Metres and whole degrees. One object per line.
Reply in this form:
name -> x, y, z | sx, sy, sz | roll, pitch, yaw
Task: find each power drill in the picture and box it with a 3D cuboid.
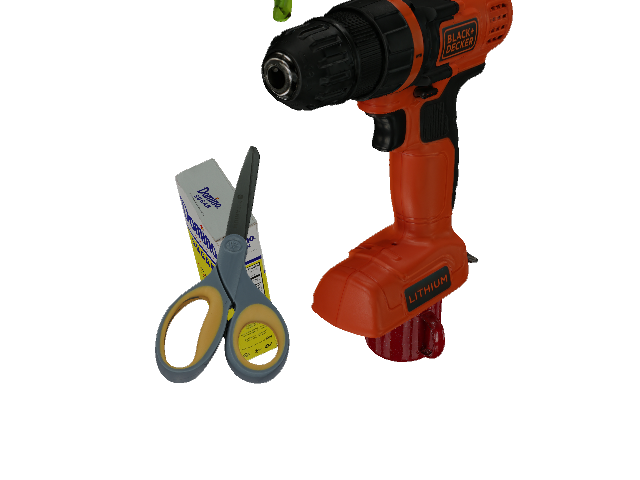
power drill -> 0.036, -0.044, 0.583 | 0.057, 0.188, 0.184 | 25, 35, 35

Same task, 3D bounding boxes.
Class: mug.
mug -> 0.093, 0.079, 1.121 | 0.093, 0.081, 0.117 | -22, 40, -25

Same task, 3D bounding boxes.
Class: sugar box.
sugar box -> -0.083, 0.021, 0.959 | 0.048, 0.176, 0.093 | -26, 51, -13

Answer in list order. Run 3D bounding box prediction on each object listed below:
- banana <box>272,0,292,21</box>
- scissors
banana -> -0.086, -0.189, 0.675 | 0.198, 0.069, 0.037 | 20, -34, 30
scissors -> -0.045, 0.019, 0.738 | 0.096, 0.201, 0.016 | 21, -35, 9
